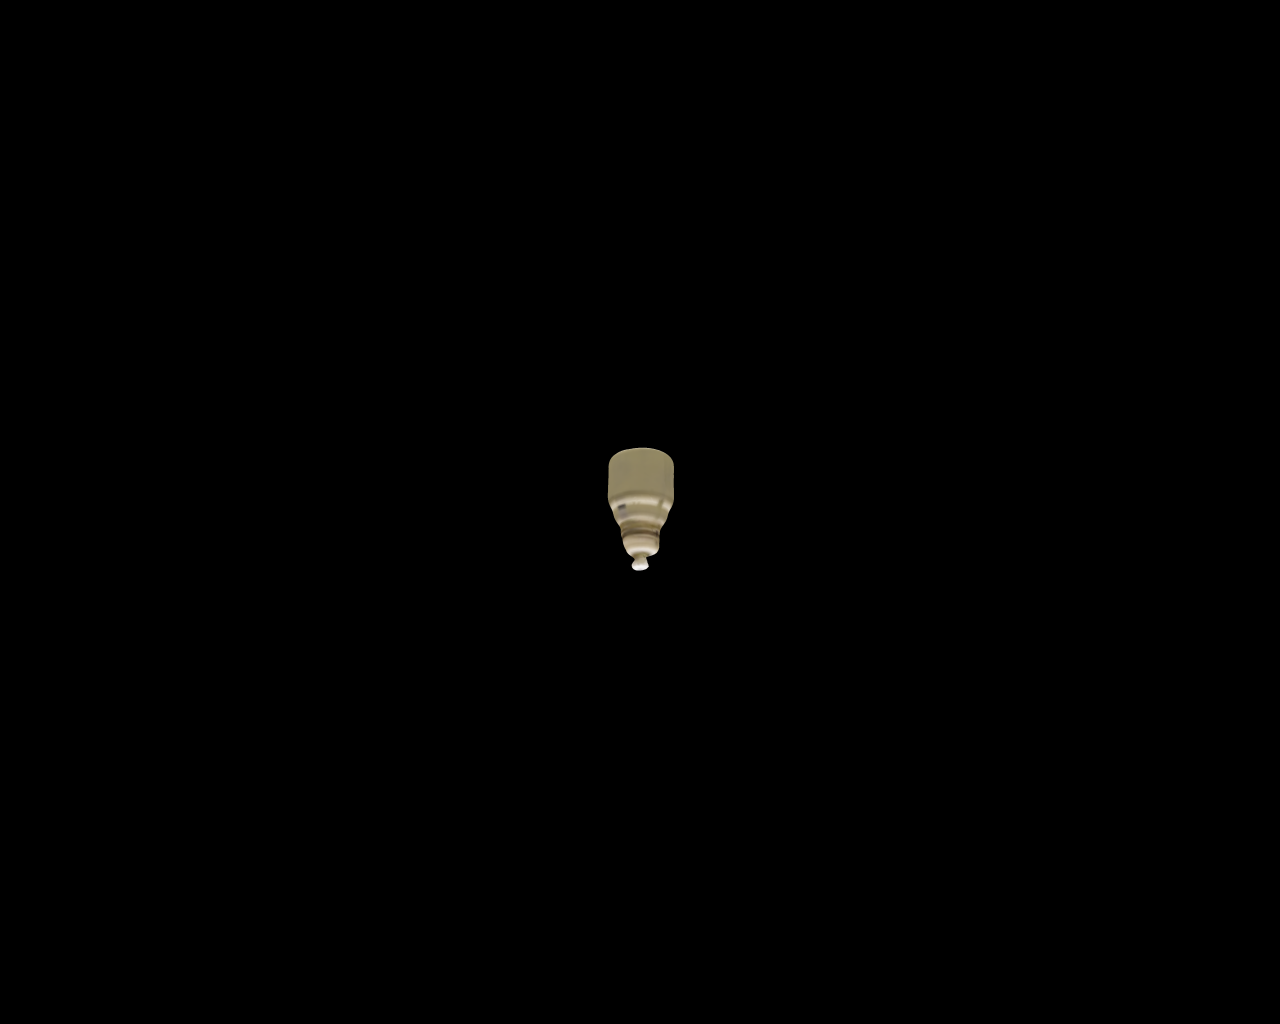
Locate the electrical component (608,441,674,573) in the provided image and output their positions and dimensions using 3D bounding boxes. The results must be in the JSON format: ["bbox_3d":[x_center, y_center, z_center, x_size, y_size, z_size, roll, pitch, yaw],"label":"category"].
[{"bbox_3d":[0.001,-0.003,0.650,0.040,0.078,0.040,0,-19,0],"label":"electrical component"}]
